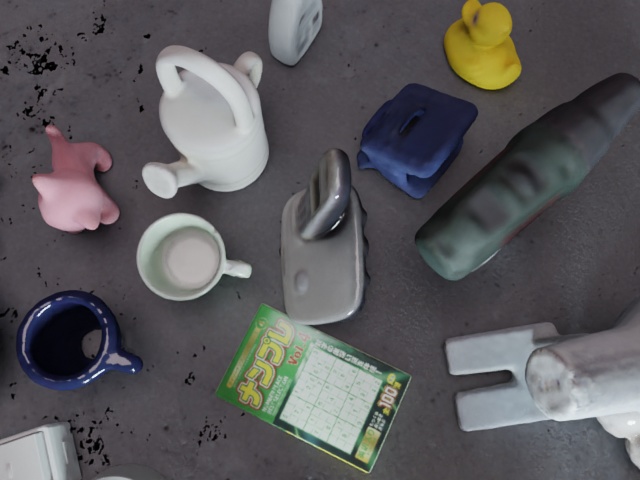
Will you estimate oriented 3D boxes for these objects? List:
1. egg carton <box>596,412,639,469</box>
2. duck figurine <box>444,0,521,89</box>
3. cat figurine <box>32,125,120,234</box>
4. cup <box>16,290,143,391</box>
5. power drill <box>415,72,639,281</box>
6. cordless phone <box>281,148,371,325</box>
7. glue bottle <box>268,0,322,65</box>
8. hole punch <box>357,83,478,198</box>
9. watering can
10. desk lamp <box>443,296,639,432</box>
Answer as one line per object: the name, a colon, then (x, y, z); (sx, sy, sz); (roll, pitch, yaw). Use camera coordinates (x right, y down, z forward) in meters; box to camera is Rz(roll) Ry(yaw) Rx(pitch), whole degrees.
egg carton: (0.354, 0.159, 0.577); (0.150, 0.069, 0.107); (-39, 80, -10)
duck figurine: (0.196, -0.233, 0.664); (0.077, 0.086, 0.104); (-37, 79, -10)
cat figurine: (-0.259, -0.058, 0.594); (0.067, 0.118, 0.128); (-16, 77, -5)
cup: (-0.220, 0.105, 0.565); (0.117, 0.095, 0.092); (19, 76, 4)
power drill: (0.181, -0.043, 0.553); (0.230, 0.208, 0.075); (-41, 80, -10)
cordless phone: (0.005, 0.002, 0.549); (0.094, 0.185, 0.147); (-5, 76, -2)
glue bottle: (-0.028, -0.266, 0.623); (0.037, 0.173, 0.078); (31, 77, 7)
hole punch: (0.103, -0.115, 0.630); (0.101, 0.091, 0.109); (36, 78, 8)
watering can: (-0.110, -0.119, 0.573); (0.101, 0.194, 0.173); (8, 76, 1)
desk lamp: (0.239, 0.118, 0.510); (0.203, 0.213, 0.118); (-9, 76, -3)
